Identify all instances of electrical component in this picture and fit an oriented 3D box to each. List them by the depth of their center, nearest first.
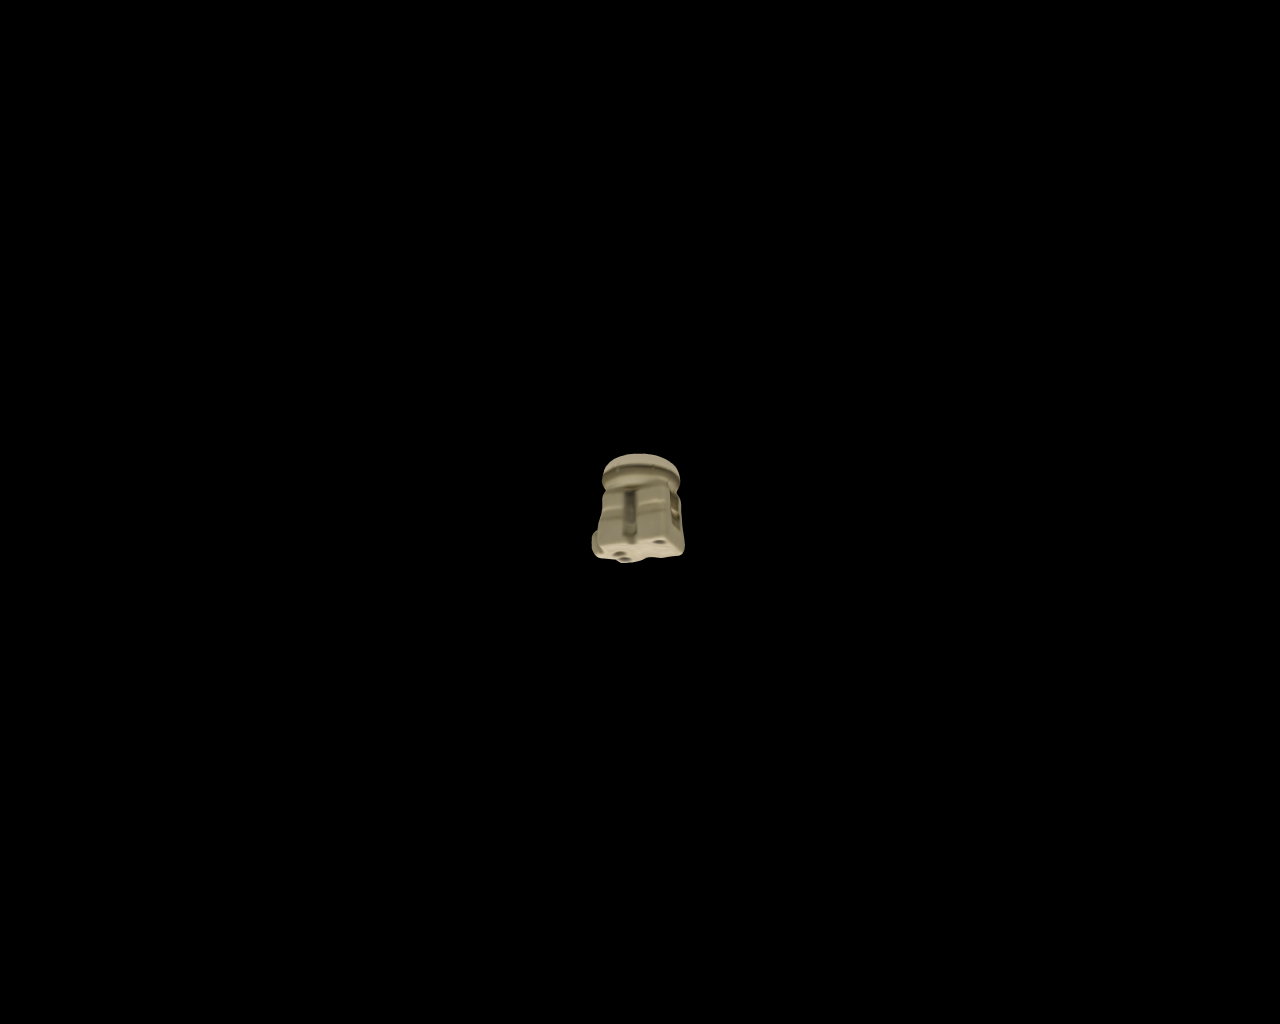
[{"bbox_3d":[0.001,-0.003,0.650,0.066,0.055,0.048,-8,-24,18],"label":"electrical component"}]
